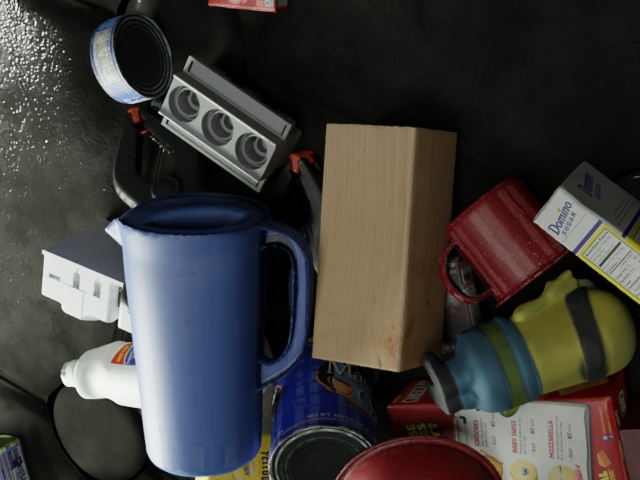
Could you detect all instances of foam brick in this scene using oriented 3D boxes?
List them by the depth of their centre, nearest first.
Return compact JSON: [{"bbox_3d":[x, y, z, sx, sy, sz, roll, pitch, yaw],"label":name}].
[{"bbox_3d":[0.295,0.169,0.919,0.051,0.078,0.053,-8,104,31],"label":"foam brick"}]

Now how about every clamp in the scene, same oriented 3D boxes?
[{"bbox_3d":[-0.007,0.001,1.039,0.120,0.039,0.171,15,114,23],"label":"clamp"},{"bbox_3d":[-0.138,-0.044,1.058,0.164,0.036,0.210,-17,69,-1],"label":"clamp"}]

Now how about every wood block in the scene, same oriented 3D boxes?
[{"bbox_3d":[0.058,0.003,0.943,0.091,0.090,0.206,6,95,31],"label":"wood block"}]

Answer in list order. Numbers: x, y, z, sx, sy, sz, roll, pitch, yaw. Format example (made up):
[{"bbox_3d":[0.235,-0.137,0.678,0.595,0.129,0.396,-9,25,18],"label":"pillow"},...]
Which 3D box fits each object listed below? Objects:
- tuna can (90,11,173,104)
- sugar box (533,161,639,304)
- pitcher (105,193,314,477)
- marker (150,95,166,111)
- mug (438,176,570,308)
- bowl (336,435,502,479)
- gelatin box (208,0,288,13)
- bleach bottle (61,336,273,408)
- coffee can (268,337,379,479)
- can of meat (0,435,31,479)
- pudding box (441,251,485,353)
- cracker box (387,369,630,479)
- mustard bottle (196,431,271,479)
[{"bbox_3d":[-0.183,-0.177,1.040,0.034,0.086,0.086,-10,103,32],"label":"tuna can"},{"bbox_3d":[0.265,0.013,0.870,0.176,0.093,0.048,37,120,12],"label":"sugar box"},{"bbox_3d":[-0.098,0.085,0.960,0.149,0.144,0.243,25,121,54],"label":"pitcher"},{"bbox_3d":[-0.122,-0.112,1.070,0.121,0.020,0.020,35,120,13],"label":"marker"},{"bbox_3d":[0.154,0.006,0.920,0.117,0.093,0.081,-37,82,-6],"label":"mug"},{"bbox_3d":[0.089,0.253,0.949,0.162,0.055,0.162,1,118,1],"label":"bowl"},{"bbox_3d":[-0.067,-0.258,0.982,0.073,0.030,0.089,11,112,24],"label":"gelatin box"},{"bbox_3d":[-0.178,0.145,1.144,0.251,0.102,0.068,-6,113,29],"label":"bleach bottle"},{"bbox_3d":[0.004,0.173,1.018,0.103,0.140,0.103,0,120,0],"label":"coffee can"},{"bbox_3d":[-0.417,0.296,1.353,0.102,0.057,0.084,-6,103,29],"label":"can of meat"},{"bbox_3d":[0.094,0.060,1.007,0.114,0.039,0.090,-9,101,29],"label":"pudding box"},{"bbox_3d":[0.187,0.210,0.995,0.214,0.072,0.164,-7,104,30],"label":"cracker box"},{"bbox_3d":[-0.027,0.237,1.080,0.058,0.191,0.096,130,144,-59],"label":"mustard bottle"}]
